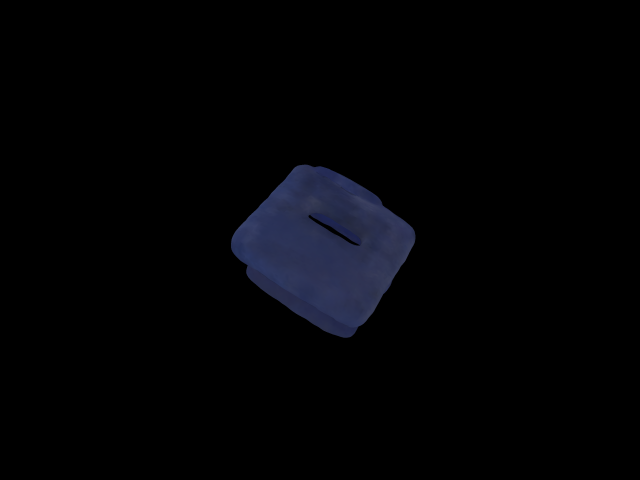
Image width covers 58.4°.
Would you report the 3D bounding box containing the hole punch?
[{"bbox_3d":[0.004,0.001,0.400,0.108,0.091,0.101,31,79,7],"label":"hole punch"}]
